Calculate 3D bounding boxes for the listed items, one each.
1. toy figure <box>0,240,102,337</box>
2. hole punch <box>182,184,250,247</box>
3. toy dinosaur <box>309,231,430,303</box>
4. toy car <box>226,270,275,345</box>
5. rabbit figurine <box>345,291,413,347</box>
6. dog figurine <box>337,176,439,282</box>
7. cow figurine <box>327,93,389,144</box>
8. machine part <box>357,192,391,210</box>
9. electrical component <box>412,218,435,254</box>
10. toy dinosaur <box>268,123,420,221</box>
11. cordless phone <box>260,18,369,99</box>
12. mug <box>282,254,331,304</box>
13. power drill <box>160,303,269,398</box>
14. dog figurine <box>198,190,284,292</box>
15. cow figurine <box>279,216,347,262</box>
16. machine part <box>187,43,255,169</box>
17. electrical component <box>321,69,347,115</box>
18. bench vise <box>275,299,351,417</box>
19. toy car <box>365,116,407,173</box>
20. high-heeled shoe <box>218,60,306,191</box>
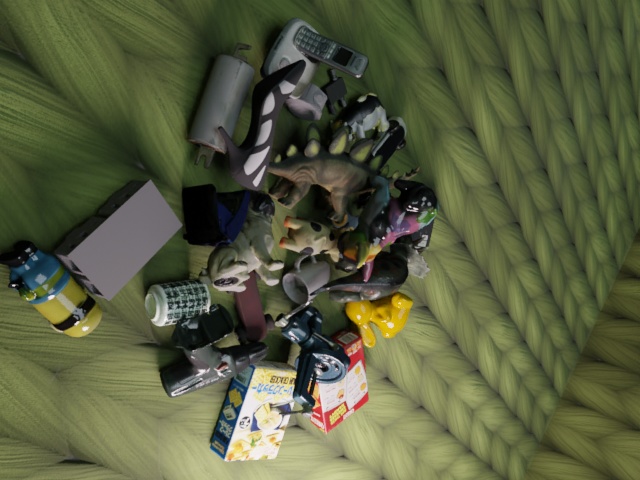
[{"bbox_3d":[-0.426,0.084,0.856,0.082,0.089,0.179,-40,129,-22],"label":"toy figure"},{"bbox_3d":[-0.195,-0.045,1.014,0.092,0.142,0.115,-4,94,-47],"label":"hole punch"},{"bbox_3d":[0.144,0.080,1.291,0.405,0.192,0.131,-36,119,-58],"label":"toy dinosaur"},{"bbox_3d":[-0.154,0.134,1.154,0.089,0.053,0.201,-23,121,-24],"label":"toy car"},{"bbox_3d":[0.135,0.192,1.425,0.173,0.122,0.162,17,100,-31],"label":"rabbit figurine"},{"bbox_3d":[0.143,-0.017,1.156,0.108,0.192,0.219,59,47,-59],"label":"dog figurine"},{"bbox_3d":[0.080,-0.271,1.242,0.167,0.068,0.098,-35,127,-27],"label":"cow figurine"},{"bbox_3d":[0.149,-0.088,1.377,0.138,0.039,0.084,15,82,-48],"label":"machine part"},{"bbox_3d":[0.258,-0.023,1.496,0.115,0.058,0.134,11,95,-43],"label":"electrical component"},{"bbox_3d":[0.045,-0.146,1.188,0.471,0.105,0.198,6,115,-43],"label":"toy dinosaur"},{"bbox_3d":[-0.009,-0.335,1.056,0.146,0.184,0.088,-62,170,-11],"label":"cordless phone"},{"bbox_3d":[-0.027,0.078,1.247,0.107,0.081,0.109,-33,120,-45],"label":"mug"},{"bbox_3d":[-0.207,0.214,1.063,0.232,0.086,0.207,-21,151,-22],"label":"power drill"},{"bbox_3d":[-0.164,-0.006,1.070,0.172,0.121,0.190,-3,62,-26],"label":"dog figurine"},{"bbox_3d":[-0.002,-0.004,1.202,0.195,0.127,0.085,4,104,-76],"label":"cow figurine"},{"bbox_3d":[-0.184,-0.250,0.996,0.079,0.079,0.243,19,89,-45],"label":"machine part"},{"bbox_3d":[0.030,-0.335,1.212,0.063,0.021,0.093,-41,127,-27],"label":"electrical component"},{"bbox_3d":[-0.023,0.272,1.201,0.223,0.129,0.241,51,34,-30],"label":"bench vise"},{"bbox_3d":[0.151,-0.222,1.338,0.202,0.056,0.073,-52,138,-17],"label":"toy car"},{"bbox_3d":[-0.083,-0.212,1.003,0.249,0.086,0.145,-45,124,-14],"label":"high-heeled shoe"}]
